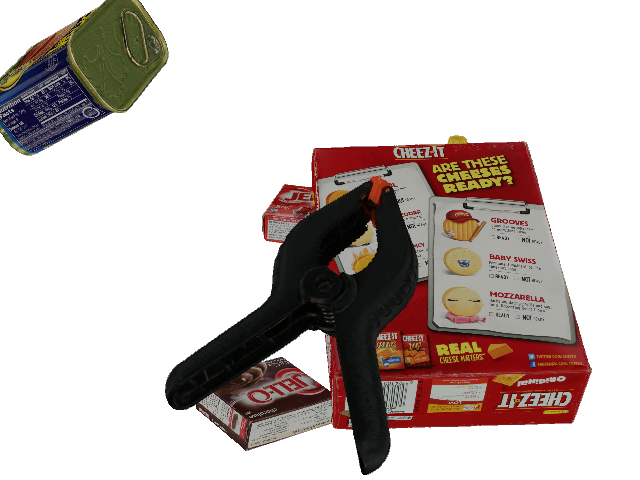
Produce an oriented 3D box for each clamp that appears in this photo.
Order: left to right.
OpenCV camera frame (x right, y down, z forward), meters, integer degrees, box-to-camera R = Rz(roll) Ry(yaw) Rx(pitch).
[{"bbox_3d":[0.011,0.041,0.562,0.120,0.171,0.039,26,-27,19],"label":"clamp"}]

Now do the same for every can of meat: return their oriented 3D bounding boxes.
[{"bbox_3d":[-0.159,-0.108,0.696,0.084,0.057,0.102,-22,26,28],"label":"can of meat"}]

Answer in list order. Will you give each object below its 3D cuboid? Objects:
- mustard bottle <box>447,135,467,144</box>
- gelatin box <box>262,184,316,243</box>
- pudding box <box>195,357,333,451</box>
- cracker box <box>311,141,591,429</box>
[{"bbox_3d":[0.139,-0.017,1.128,0.096,0.192,0.058,-11,24,-27],"label":"mustard bottle"},{"bbox_3d":[0.000,-0.022,0.945,0.089,0.030,0.073,7,25,11],"label":"gelatin box"},{"bbox_3d":[-0.055,0.161,1.065,0.113,0.039,0.090,-13,29,-39],"label":"pudding box"},{"bbox_3d":[0.081,0.027,0.751,0.164,0.213,0.072,-2,-43,-3],"label":"cracker box"}]
